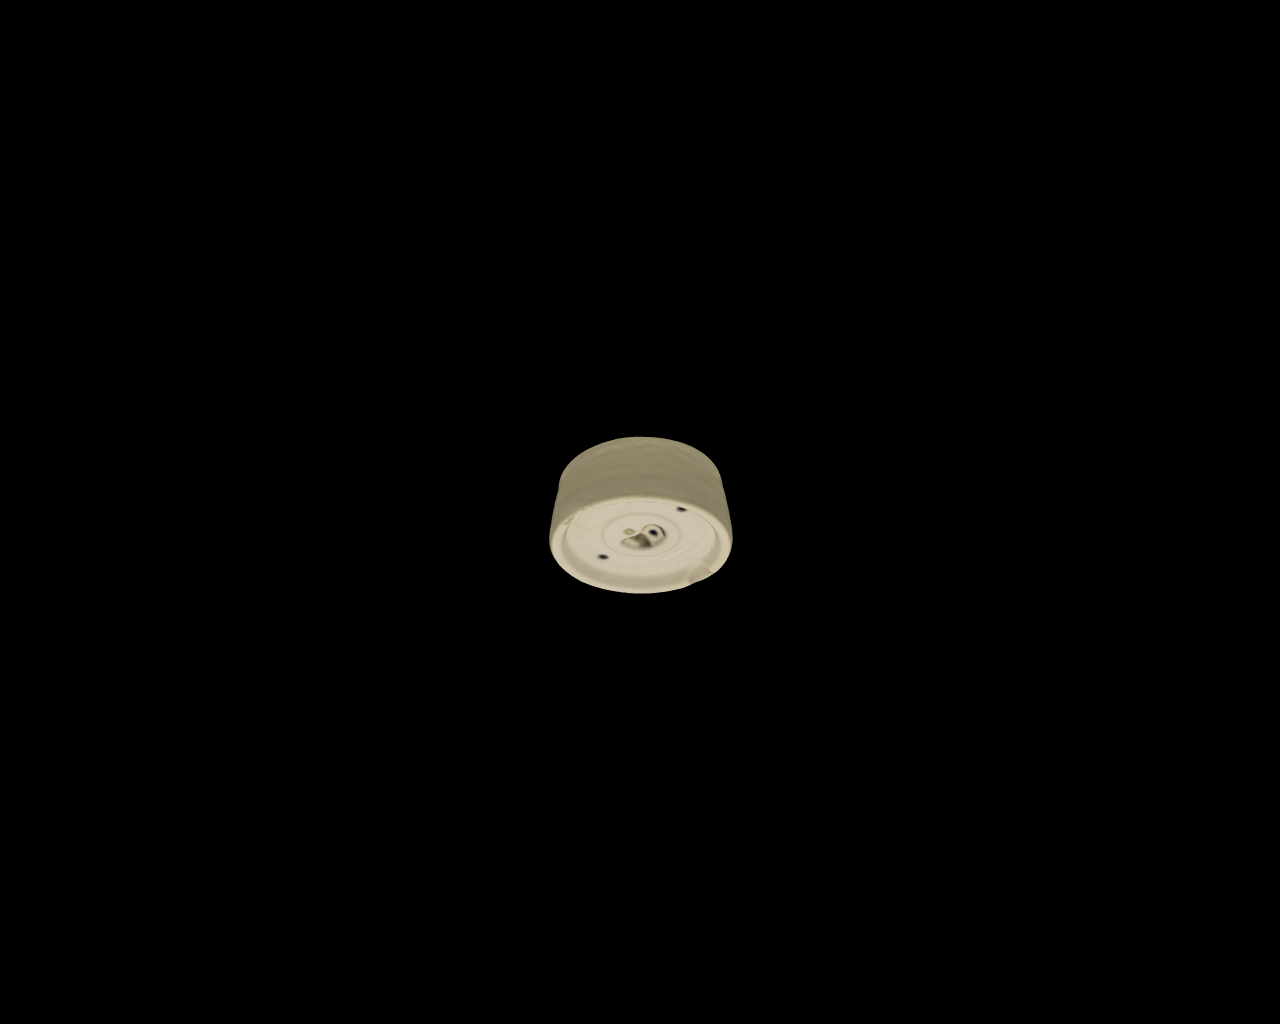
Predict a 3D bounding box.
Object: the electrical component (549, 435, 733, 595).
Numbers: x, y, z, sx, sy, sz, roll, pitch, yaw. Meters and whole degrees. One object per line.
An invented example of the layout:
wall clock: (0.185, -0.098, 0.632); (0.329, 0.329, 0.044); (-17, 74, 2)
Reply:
electrical component: (0.001, -0.003, 0.650); (0.108, 0.060, 0.108); (0, -35, 0)
